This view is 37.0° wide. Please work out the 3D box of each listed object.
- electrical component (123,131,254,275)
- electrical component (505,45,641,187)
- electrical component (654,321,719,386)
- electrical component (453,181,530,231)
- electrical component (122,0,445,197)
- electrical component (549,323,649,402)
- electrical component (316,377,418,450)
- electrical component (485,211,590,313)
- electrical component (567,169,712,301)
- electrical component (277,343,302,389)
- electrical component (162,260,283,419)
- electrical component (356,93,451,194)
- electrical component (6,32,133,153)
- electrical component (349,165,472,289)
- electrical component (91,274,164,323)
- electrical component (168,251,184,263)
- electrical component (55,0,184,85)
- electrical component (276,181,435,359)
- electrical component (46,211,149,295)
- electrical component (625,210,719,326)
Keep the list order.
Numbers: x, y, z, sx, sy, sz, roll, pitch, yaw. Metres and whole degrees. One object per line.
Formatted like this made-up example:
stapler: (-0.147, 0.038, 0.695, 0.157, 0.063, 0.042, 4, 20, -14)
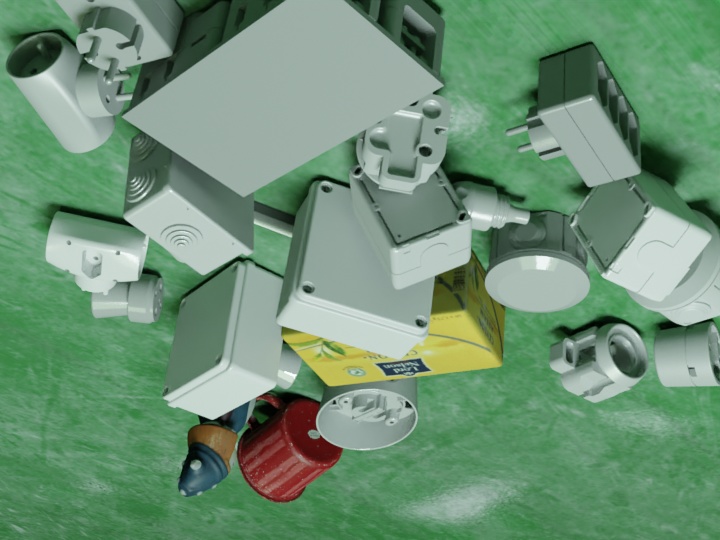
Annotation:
electrical component: (-0.123, -0.056, 0.780, 0.048, 0.099, 0.100, -28, 134, 25)
electrical component: (0.135, -0.095, 0.710, 0.076, 0.047, 0.083, -14, 141, 30)
electrical component: (0.285, 0.074, 0.931, 0.047, 0.055, 0.055, -9, 144, 30)
electrical component: (0.097, -0.046, 0.806, 0.061, 0.035, 0.035, 11, 147, -9)
electrical component: (-0.049, -0.129, 0.685, 0.186, 0.060, 0.105, -24, 136, 39)
electrical component: (0.217, 0.080, 0.952, 0.078, 0.058, 0.057, 25, 146, -25)
electrical component: (0.009, 0.132, 1.067, 0.099, 0.064, 0.099, 6, 147, 4)
electrical component: (0.139, -0.005, 0.843, 0.080, 0.051, 0.080, 6, 147, 4)
electrical component: (0.196, -0.031, 0.759, 0.061, 0.096, 0.061, 23, 115, -21)
electrical component: (-0.089, 0.085, 1.035, 0.055, 0.045, 0.045, 21, 145, -19)
electrical component: (-0.117, 0.063, 0.949, 0.056, 0.108, 0.109, 26, 143, -29)
electrical component: (0.028, -0.087, 0.726, 0.058, 0.078, 0.057, 10, 166, -4)
electrical component: (-0.189, -0.123, 0.740, 0.079, 0.043, 0.077, -3, 145, 17)
electrical component: (0.034, -0.042, 0.777, 0.062, 0.096, 0.061, -21, 147, -9)
electrical component: (-0.209, 0.024, 0.967, 0.055, 0.045, 0.045, 6, 147, 2)
electrical component: (-0.150, -0.035, 0.870, 0.044, 0.044, 0.065, -6, 149, 20)
electrical component: (-0.151, -0.149, 0.662, 0.047, 0.076, 0.065, -8, 144, 23)
electrical component: (0.000, 0.000, 0.828, 0.109, 0.108, 0.056, 17, 148, -14)
electrical component: (-0.224, -0.008, 0.915, 0.077, 0.043, 0.079, 12, 134, -6)
electrical component: (0.241, -0.001, 0.803, 0.080, 0.080, 0.051, -23, 141, 38)
